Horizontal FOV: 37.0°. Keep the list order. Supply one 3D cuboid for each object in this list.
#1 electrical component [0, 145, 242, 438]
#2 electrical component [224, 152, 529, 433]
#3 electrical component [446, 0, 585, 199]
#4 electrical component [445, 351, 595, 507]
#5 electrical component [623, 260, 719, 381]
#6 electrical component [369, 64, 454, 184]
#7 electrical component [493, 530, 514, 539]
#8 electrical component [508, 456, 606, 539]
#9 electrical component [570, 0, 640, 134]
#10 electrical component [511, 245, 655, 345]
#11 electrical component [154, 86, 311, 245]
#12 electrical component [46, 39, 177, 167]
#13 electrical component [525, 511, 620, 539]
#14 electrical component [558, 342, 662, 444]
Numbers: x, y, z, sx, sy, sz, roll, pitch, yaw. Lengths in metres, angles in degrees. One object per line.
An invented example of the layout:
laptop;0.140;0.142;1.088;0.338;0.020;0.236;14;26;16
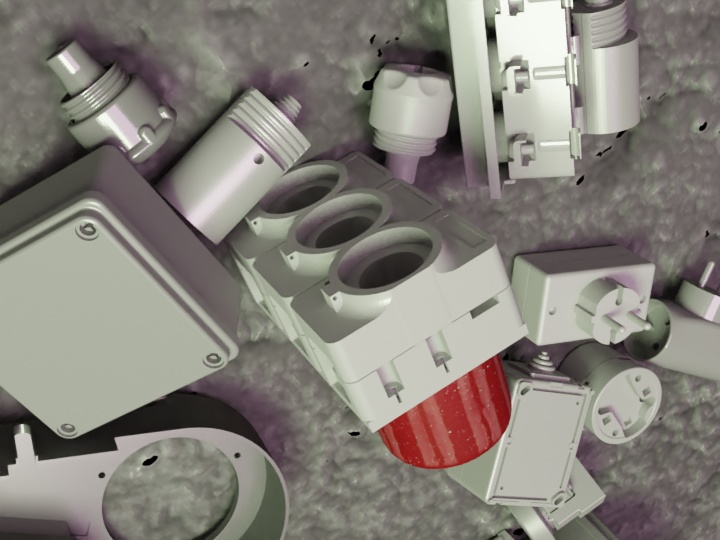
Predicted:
electrical component;-0.129;0.014;0.511;0.109;0.056;0.108;-26;125;19
electrical component;0.000;0.000;0.537;0.089;0.150;0.061;-31;122;-12
electrical component;0.085;-0.110;0.574;0.063;0.078;0.121;-2;117;15
electrical component;0.100;0.095;0.685;0.062;0.061;0.096;10;98;-29
electrical component;0.228;0.031;0.728;0.077;0.044;0.079;15;104;-31
electrical component;0.026;-0.078;0.581;0.043;0.043;0.062;-1;113;-26
electrical component;0.120;0.258;0.707;0.062;0.150;0.089;-28;121;-15
electrical component;0.132;0.156;0.728;0.055;0.048;0.066;-35;160;-2
electrical component;0.138;-0.124;0.618;0.043;0.043;0.081;-19;118;-19
electrical component;0.147;0.022;0.665;0.083;0.076;0.047;-6;113;-25
electrical component;-0.061;-0.057;0.546;0.081;0.043;0.043;-47;123;-2
electrical component;-0.121;-0.079;0.507;0.048;0.048;0.062;-40;115;-6
electrical component;0.173;0.242;0.753;0.056;0.109;0.108;-27;120;-11
electrical component;0.163;0.080;0.714;0.055;0.047;0.055;-10;115;-23
